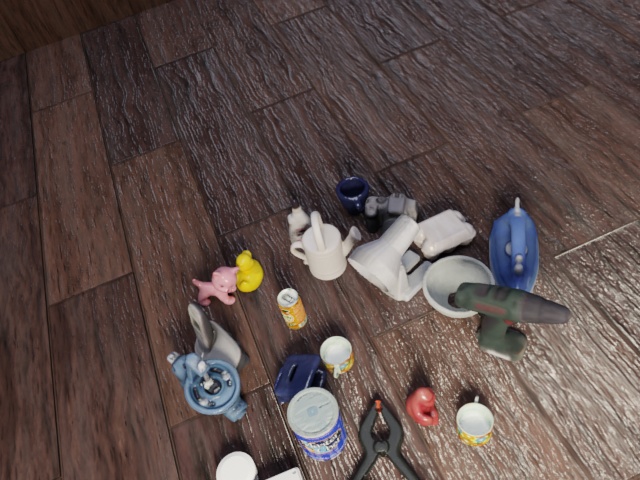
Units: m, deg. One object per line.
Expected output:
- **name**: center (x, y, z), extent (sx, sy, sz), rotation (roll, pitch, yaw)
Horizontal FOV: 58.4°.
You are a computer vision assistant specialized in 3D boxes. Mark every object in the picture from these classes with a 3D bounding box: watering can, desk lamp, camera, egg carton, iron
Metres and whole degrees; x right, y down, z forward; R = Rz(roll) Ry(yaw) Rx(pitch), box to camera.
- **watering can**: center (0.013, 0.003, 1.441), extent (0.173, 0.194, 0.100), rotation (-25, 50, -9)
- **desk lamp**: center (0.174, 0.051, 1.355), extent (0.203, 0.214, 0.117), rotation (-42, 55, -21)
- **camera**: center (0.184, -0.052, 1.511), extent (0.143, 0.101, 0.137), rotation (2, 52, 14)
- **egg carton**: center (0.316, -0.014, 1.473), extent (0.150, 0.069, 0.107), rotation (-25, 50, -9)
- **iron**: center (0.466, 0.030, 1.358), extent (0.118, 0.142, 0.258), rotation (1, 51, 13)

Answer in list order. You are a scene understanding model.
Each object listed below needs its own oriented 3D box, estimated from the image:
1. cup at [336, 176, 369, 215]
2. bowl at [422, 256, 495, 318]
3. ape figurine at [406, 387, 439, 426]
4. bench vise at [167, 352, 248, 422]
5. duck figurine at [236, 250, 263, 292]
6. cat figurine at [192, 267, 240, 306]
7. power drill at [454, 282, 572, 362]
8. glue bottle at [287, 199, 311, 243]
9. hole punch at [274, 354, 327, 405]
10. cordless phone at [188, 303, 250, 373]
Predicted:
- **cup**: center (0.098, -0.105, 1.577), extent (0.091, 0.095, 0.117), rotation (-16, 50, -1)
- **bowl**: center (0.326, 0.122, 1.355), extent (0.167, 0.075, 0.167), rotation (-6, 50, 7)
- **ape figurine**: center (0.215, 0.338, 1.190), extent (0.076, 0.092, 0.078), rotation (19, 58, 26)
- **bench vise**: center (-0.270, 0.300, 1.239), extent (0.207, 0.220, 0.121), rotation (10, 54, 19)
- **duck figurine**: center (-0.193, 0.076, 1.496), extent (0.077, 0.086, 0.104), rotation (-4, 50, 9)
- **cat figurine**: center (-0.262, 0.109, 1.462), extent (0.127, 0.118, 0.067), rotation (-6, 50, 7)
- **power drill**: center (0.399, 0.170, 1.212), extent (0.228, 0.209, 0.076), rotation (17, 57, 24)
- **glue bottle**: center (-0.053, -0.048, 1.510), extent (0.078, 0.173, 0.037), rotation (-16, 50, -1)
- **hole punch**: center (-0.049, 0.308, 1.271), extent (0.101, 0.091, 0.109), rotation (9, 54, 19)
- **cordless phone**: center (-0.244, 0.232, 1.313), extent (0.147, 0.185, 0.094), rotation (33, 64, 32)
